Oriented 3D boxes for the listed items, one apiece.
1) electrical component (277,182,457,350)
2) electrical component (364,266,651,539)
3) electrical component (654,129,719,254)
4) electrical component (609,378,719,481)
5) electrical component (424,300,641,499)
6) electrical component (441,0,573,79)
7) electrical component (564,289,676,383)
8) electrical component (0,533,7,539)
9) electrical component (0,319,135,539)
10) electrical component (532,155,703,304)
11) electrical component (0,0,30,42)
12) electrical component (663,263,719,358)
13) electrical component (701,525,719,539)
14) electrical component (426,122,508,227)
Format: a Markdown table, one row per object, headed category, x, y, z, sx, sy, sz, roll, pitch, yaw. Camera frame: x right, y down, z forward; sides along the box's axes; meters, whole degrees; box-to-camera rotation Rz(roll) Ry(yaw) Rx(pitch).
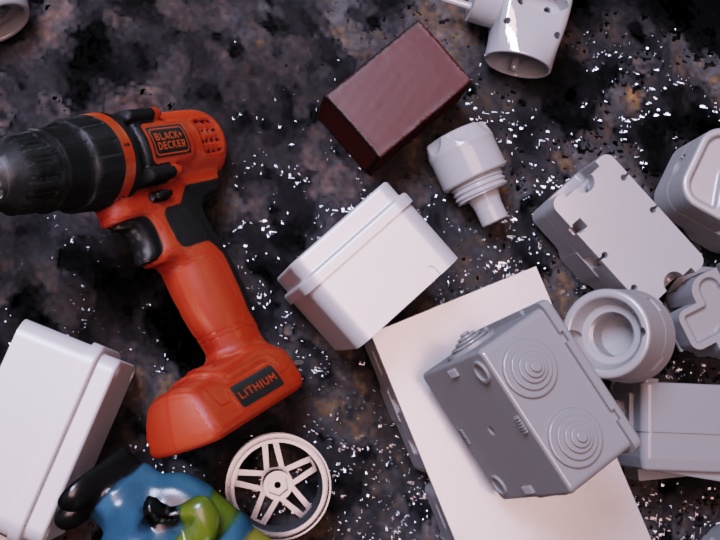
| category | x | y | z | sx | sy | sz | roll | pitch | yaw |
| --- | --- | --- | --- | --- | --- | --- | --- | --- | --- |
| electrical component | 0.000 | 0.000 | 0.620 | 0.078 | 0.113 | 0.057 | -42 | 92 | -10 |
| electrical component | 0.086 | 0.106 | 0.643 | 0.105 | 0.060 | 0.186 | -22 | 86 | -9 |
| electrical component | 0.240 | -0.042 | 0.679 | 0.095 | 0.059 | 0.053 | 28 | 81 | -3 |
| electrical component | 0.194 | 0.098 | 0.656 | 0.096 | 0.061 | 0.061 | 3 | 83 | -6 |
| electrical component | 0.086 | 0.072 | 0.566 | 0.048 | 0.100 | 0.099 | -32 | 88 | -22 |
| electrical component | 0.092 | -0.171 | 0.686 | 0.079 | 0.043 | 0.077 | 15 | 82 | -5 |
| electrical component | 0.146 | 0.037 | 0.612 | 0.055 | 0.047 | 0.055 | -3 | 83 | 29 |
| electrical component | -0.264 | 0.157 | 0.595 | 0.121 | 0.063 | 0.078 | 26 | 81 | -3 |
| electrical component | -0.178 | 0.091 | 0.606 | 0.057 | 0.078 | 0.113 | 22 | 81 | -1 |
| electrical component | 0.157 | -0.019 | 0.669 | 0.050 | 0.055 | 0.089 | -42 | 89 | -10 |
| electrical component | -0.231 | -0.170 | 0.649 | 0.066 | 0.048 | 0.055 | -28 | 79 | -9 |
| electrical component | 0.224 | 0.024 | 0.671 | 0.078 | 0.057 | 0.058 | -26 | 87 | -9 |
| electrical component | 0.187 | 0.238 | 0.616 | 0.060 | 0.105 | 0.186 | 41 | 80 | 0 |
| electrical component | 0.071 | -0.058 | 0.670 | 0.043 | 0.043 | 0.062 | -24 | 88 | -9 |
